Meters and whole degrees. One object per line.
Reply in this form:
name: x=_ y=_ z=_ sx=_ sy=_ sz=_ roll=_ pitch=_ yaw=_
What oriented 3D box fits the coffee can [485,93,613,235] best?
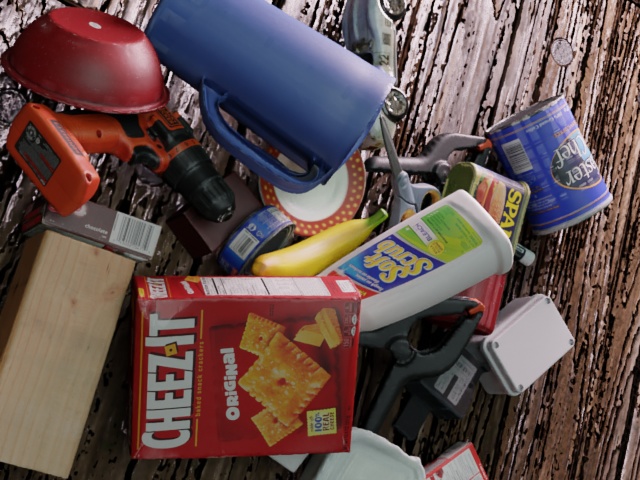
coffee can: x=0.274 y=-0.090 z=1.281 sx=0.102 sy=0.103 sz=0.140 roll=-30 pitch=97 yaw=-28

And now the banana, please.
banana: x=-0.012 y=0.012 z=1.114 sx=0.197 sy=0.070 sz=0.037 roll=-26 pitch=65 yaw=-43

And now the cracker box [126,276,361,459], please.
cracker box: x=-0.073 y=0.120 z=1.014 sx=0.213 sy=0.072 sz=0.164 roll=1 pitch=106 yaw=-14

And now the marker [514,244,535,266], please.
marker: x=0.208 y=-0.004 z=1.281 sx=0.121 sy=0.020 sz=0.020 roll=30 pitch=70 yaw=-21

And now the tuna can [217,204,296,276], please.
tuna can: x=-0.066 y=0.005 z=1.097 sx=0.034 sy=0.086 sz=0.086 roll=42 pitch=64 yaw=11

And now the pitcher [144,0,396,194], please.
pitcher: x=-0.059 y=-0.165 z=1.080 sx=0.243 sy=0.149 sz=0.145 roll=33 pitch=106 yaw=-4

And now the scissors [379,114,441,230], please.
scissors: x=0.097 y=-0.068 z=1.144 sx=0.096 sy=0.016 sz=0.202 roll=-39 pitch=138 yaw=-35

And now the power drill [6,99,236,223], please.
power drill: x=-0.184 y=-0.075 z=1.001 sx=0.184 sy=0.057 sz=0.187 roll=48 pitch=30 yaw=15

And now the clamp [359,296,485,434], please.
clamp: x=0.085 y=0.128 z=1.150 sx=0.210 sy=0.036 sz=0.164 roll=-22 pitch=98 yaw=-1

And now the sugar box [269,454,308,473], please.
sugar box: x=-0.069 y=0.150 z=1.090 sx=0.176 sy=0.048 sz=0.093 roll=40 pitch=86 yaw=-20

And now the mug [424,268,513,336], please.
mug: x=0.170 y=0.064 z=1.221 sx=0.117 sy=0.093 sz=0.081 roll=30 pitch=72 yaw=-59

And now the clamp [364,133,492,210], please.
clamp: x=0.126 y=-0.080 z=1.238 sx=0.171 sy=0.039 sz=0.120 roll=-44 pitch=113 yaw=-25

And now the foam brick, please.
foam brick: x=-0.109 y=-0.026 z=1.100 sx=0.078 sy=0.051 sz=0.053 roll=-41 pitch=101 yaw=-26

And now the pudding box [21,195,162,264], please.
pudding box: x=-0.220 y=-0.010 z=1.018 sx=0.113 sy=0.090 sz=0.039 roll=22 pitch=75 yaw=-24

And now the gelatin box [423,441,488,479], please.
gelatin box: x=0.147 y=0.281 z=1.204 sx=0.089 sy=0.030 sz=0.073 roll=-29 pitch=98 yaw=-28

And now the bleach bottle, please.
bleach bottle: x=0.070 y=0.047 z=1.108 sx=0.250 sy=0.068 sz=0.103 roll=-30 pitch=56 yaw=-11

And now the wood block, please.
wood block: x=-0.253 y=0.105 z=0.983 sx=0.090 sy=0.091 sz=0.206 roll=22 pitch=74 yaw=-24

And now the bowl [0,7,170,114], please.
bowl: x=-0.215 y=-0.177 z=1.005 sx=0.161 sy=0.162 sz=0.055 roll=4 pitch=119 yaw=-27

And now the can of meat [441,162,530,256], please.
can of meat: x=0.183 y=-0.031 z=1.220 sx=0.083 sy=0.058 sz=0.102 roll=19 pitch=84 yaw=-30
